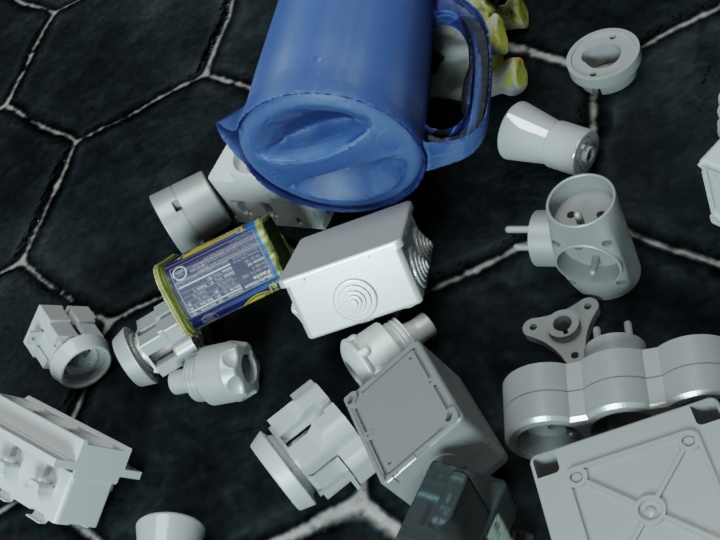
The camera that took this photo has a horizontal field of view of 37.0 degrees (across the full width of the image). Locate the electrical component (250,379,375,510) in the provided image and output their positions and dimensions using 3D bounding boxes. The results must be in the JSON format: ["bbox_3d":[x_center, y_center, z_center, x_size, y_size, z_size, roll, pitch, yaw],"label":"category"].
[{"bbox_3d":[-0.031,0.114,0.680,0.057,0.058,0.078,-38,45,-9],"label":"electrical component"}]

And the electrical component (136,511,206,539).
[{"bbox_3d":[-0.122,0.187,0.676,0.045,0.045,0.055,-14,49,18],"label":"electrical component"}]

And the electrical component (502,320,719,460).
[{"bbox_3d":[0.151,0.061,0.629,0.138,0.052,0.073,-13,49,19],"label":"electrical component"}]

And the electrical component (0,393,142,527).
[{"bbox_3d":[-0.227,0.133,0.762,0.121,0.079,0.063,17,85,37],"label":"electrical component"}]

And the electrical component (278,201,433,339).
[{"bbox_3d":[0.000,0.000,0.741,0.100,0.048,0.099,-19,17,14],"label":"electrical component"}]

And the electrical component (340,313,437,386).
[{"bbox_3d":[0.021,0.052,0.713,0.062,0.048,0.048,-34,45,-11],"label":"electrical component"}]

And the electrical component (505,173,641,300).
[{"bbox_3d":[0.133,-0.020,0.689,0.079,0.077,0.044,1,54,29],"label":"electrical component"}]

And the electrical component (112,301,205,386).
[{"bbox_3d":[-0.149,0.055,0.797,0.055,0.048,0.066,-31,29,1],"label":"electrical component"}]

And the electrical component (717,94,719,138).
[{"bbox_3d":[0.261,-0.111,0.722,0.040,0.040,0.078,14,62,36],"label":"electrical component"}]

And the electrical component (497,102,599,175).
[{"bbox_3d":[0.138,-0.092,0.773,0.065,0.044,0.044,25,68,35],"label":"electrical component"}]

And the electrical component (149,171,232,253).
[{"bbox_3d":[-0.136,-0.048,0.872,0.047,0.055,0.055,-30,45,-3],"label":"electrical component"}]

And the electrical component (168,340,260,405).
[{"bbox_3d":[-0.105,0.075,0.762,0.062,0.043,0.043,-12,49,21],"label":"electrical component"}]

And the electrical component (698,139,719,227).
[{"bbox_3d":[0.266,-0.050,0.654,0.061,0.061,0.096,-45,47,-12],"label":"electrical component"}]

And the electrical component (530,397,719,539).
[{"bbox_3d":[0.157,0.137,0.561,0.109,0.056,0.108,-21,47,11],"label":"electrical component"}]

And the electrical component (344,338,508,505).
[{"bbox_3d":[0.039,0.094,0.652,0.062,0.061,0.096,-42,34,8],"label":"electrical component"}]

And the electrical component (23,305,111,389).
[{"bbox_3d":[-0.223,0.059,0.831,0.055,0.066,0.048,45,116,36],"label":"electrical component"}]

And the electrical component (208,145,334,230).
[{"bbox_3d":[-0.047,-0.113,0.873,0.089,0.061,0.150,6,57,32],"label":"electrical component"}]
